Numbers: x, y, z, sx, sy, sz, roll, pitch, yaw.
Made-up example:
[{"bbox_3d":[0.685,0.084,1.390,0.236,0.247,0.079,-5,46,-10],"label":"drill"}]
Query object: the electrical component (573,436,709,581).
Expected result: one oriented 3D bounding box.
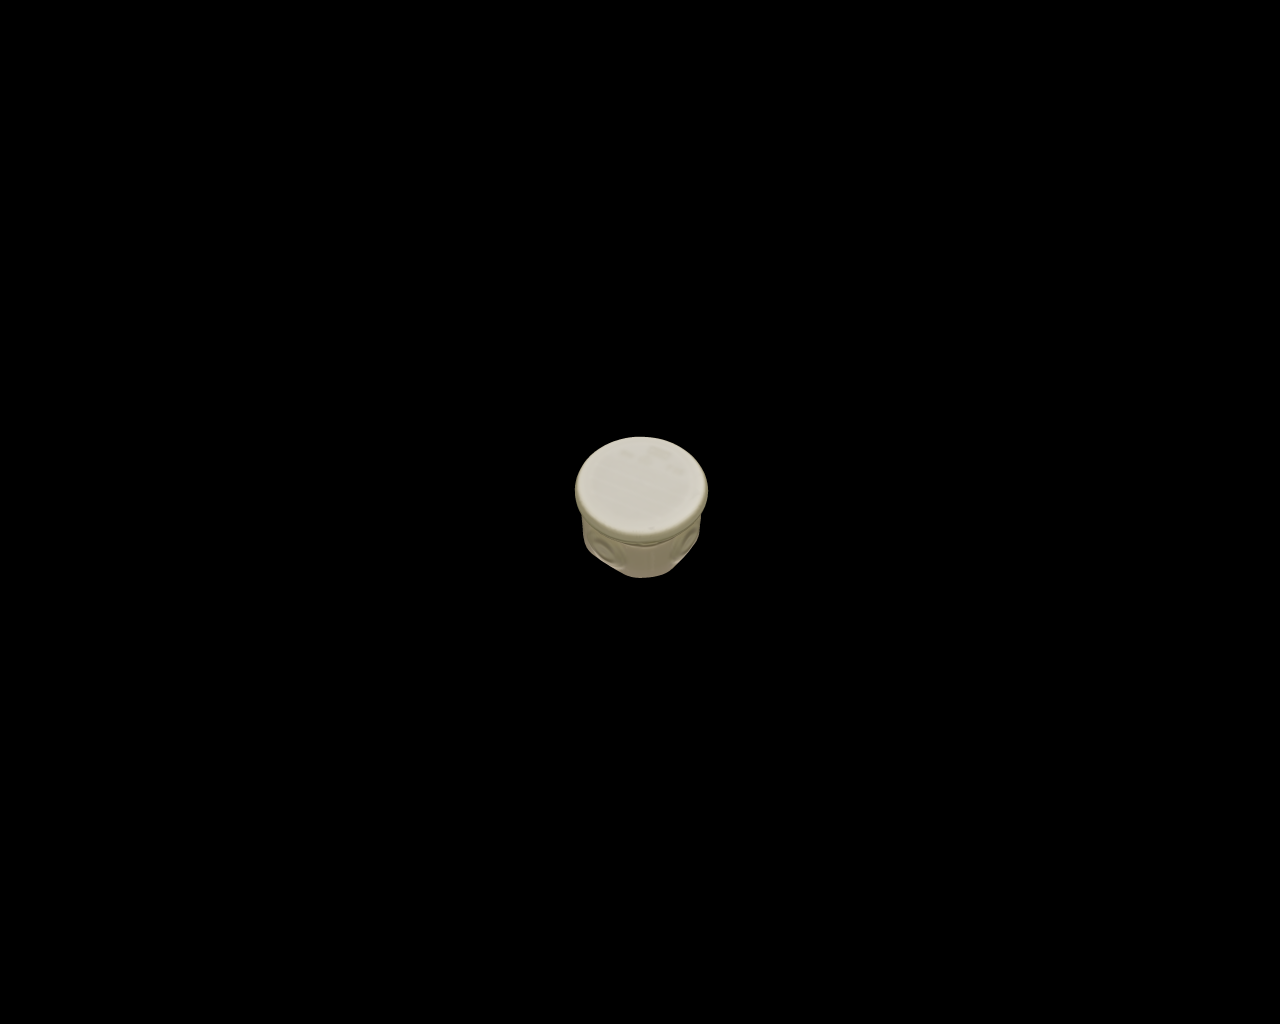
[{"bbox_3d":[0.001,-0.003,0.650,0.080,0.080,0.050,0,-38,0],"label":"electrical component"}]
